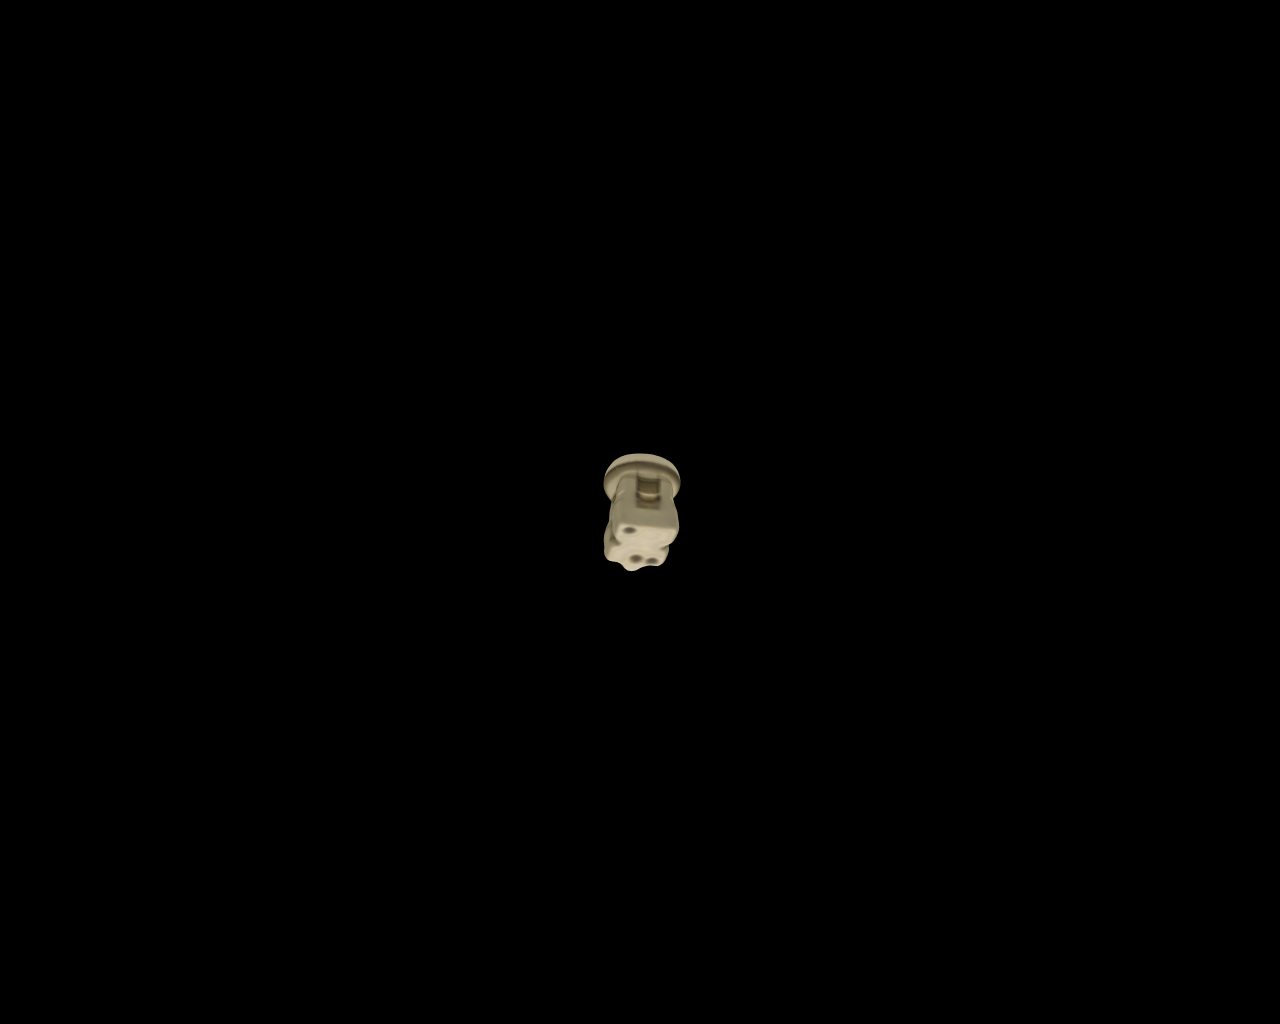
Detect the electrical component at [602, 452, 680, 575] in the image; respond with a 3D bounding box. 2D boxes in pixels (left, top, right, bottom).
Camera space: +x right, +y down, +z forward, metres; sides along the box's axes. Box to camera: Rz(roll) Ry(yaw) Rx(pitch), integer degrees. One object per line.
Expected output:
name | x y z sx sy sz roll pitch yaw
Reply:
electrical component | 0.001 -0.003 0.650 0.048 0.055 0.066 8 -35 -11
